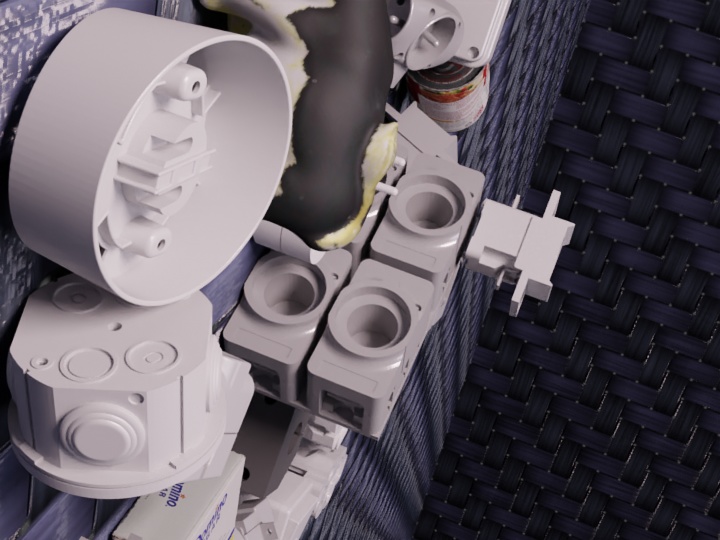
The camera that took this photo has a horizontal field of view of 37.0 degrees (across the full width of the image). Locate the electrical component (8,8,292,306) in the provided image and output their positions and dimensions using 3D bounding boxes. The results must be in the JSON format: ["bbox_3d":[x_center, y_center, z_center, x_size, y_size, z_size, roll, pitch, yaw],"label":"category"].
[{"bbox_3d":[-0.072,-0.039,0.372,0.099,0.064,0.099,21,90,-79],"label":"electrical component"}]

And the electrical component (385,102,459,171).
[{"bbox_3d":[0.041,-0.076,0.866,0.063,0.079,0.121,-46,166,-7],"label":"electrical component"}]

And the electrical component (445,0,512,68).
[{"bbox_3d":[0.067,-0.201,0.731,0.057,0.078,0.113,-38,147,-76],"label":"electrical component"}]

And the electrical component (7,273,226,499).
[{"bbox_3d":[-0.089,0.040,0.396,0.080,0.080,0.051,-56,158,-51],"label":"electrical component"}]

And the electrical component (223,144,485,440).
[{"bbox_3d":[0.000,0.000,0.693,0.060,0.105,0.186,95,19,-55],"label":"electrical component"}]

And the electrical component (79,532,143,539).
[{"bbox_3d":[-0.128,0.175,0.494,0.121,0.063,0.078,96,17,-53],"label":"electrical component"}]

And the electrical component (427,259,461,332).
[{"bbox_3d":[0.018,0.014,0.850,0.150,0.089,0.061,-31,140,-73],"label":"electrical component"}]

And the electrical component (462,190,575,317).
[{"bbox_3d":[0.105,-0.015,0.723,0.042,0.064,0.081,70,41,-72],"label":"electrical component"}]

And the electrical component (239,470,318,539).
[{"bbox_3d":[-0.076,0.201,0.807,0.062,0.061,0.096,-34,143,-73],"label":"electrical component"}]

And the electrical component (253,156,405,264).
[{"bbox_3d":[-0.011,-0.064,0.604,0.052,0.074,0.138,-54,161,-55],"label":"electrical component"}]

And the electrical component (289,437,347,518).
[{"bbox_3d":[-0.049,0.163,0.883,0.078,0.057,0.058,-35,144,-72],"label":"electrical component"}]

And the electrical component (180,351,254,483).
[{"bbox_3d":[-0.088,0.062,0.506,0.095,0.054,0.059,46,65,-78],"label":"electrical component"}]

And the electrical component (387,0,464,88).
[{"bbox_3d":[0.019,-0.141,0.675,0.079,0.044,0.077,-50,158,19],"label":"electrical component"}]

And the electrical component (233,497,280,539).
[{"bbox_3d":[-0.089,0.185,0.734,0.055,0.066,0.048,-24,100,-65],"label":"electrical component"}]

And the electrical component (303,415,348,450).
[{"bbox_3d":[-0.035,0.098,0.832,0.078,0.057,0.058,100,15,-44],"label":"electrical component"}]
